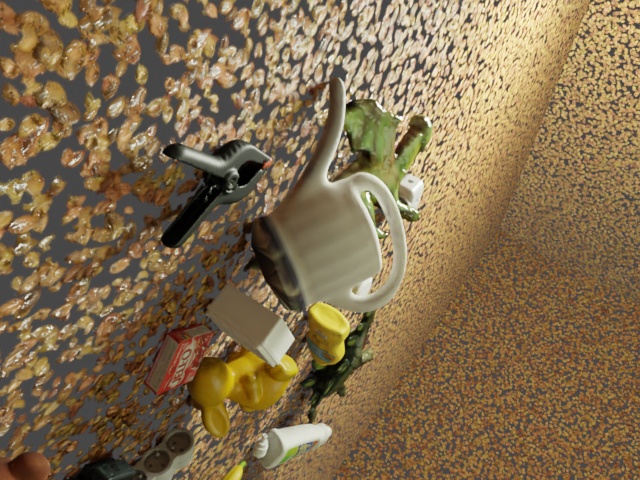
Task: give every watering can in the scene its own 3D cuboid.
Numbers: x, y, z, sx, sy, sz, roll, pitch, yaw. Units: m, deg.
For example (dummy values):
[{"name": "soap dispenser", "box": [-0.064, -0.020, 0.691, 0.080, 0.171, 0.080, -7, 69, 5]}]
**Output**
[{"name": "watering can", "box": [0.002, -0.038, 0.746, 0.225, 0.105, 0.344, -25, 105, -13]}]

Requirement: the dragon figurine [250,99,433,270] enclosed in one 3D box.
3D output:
[{"name": "dragon figurine", "box": [0.054, -0.113, 0.852, 0.414, 0.123, 0.238, -23, 122, -35]}]
